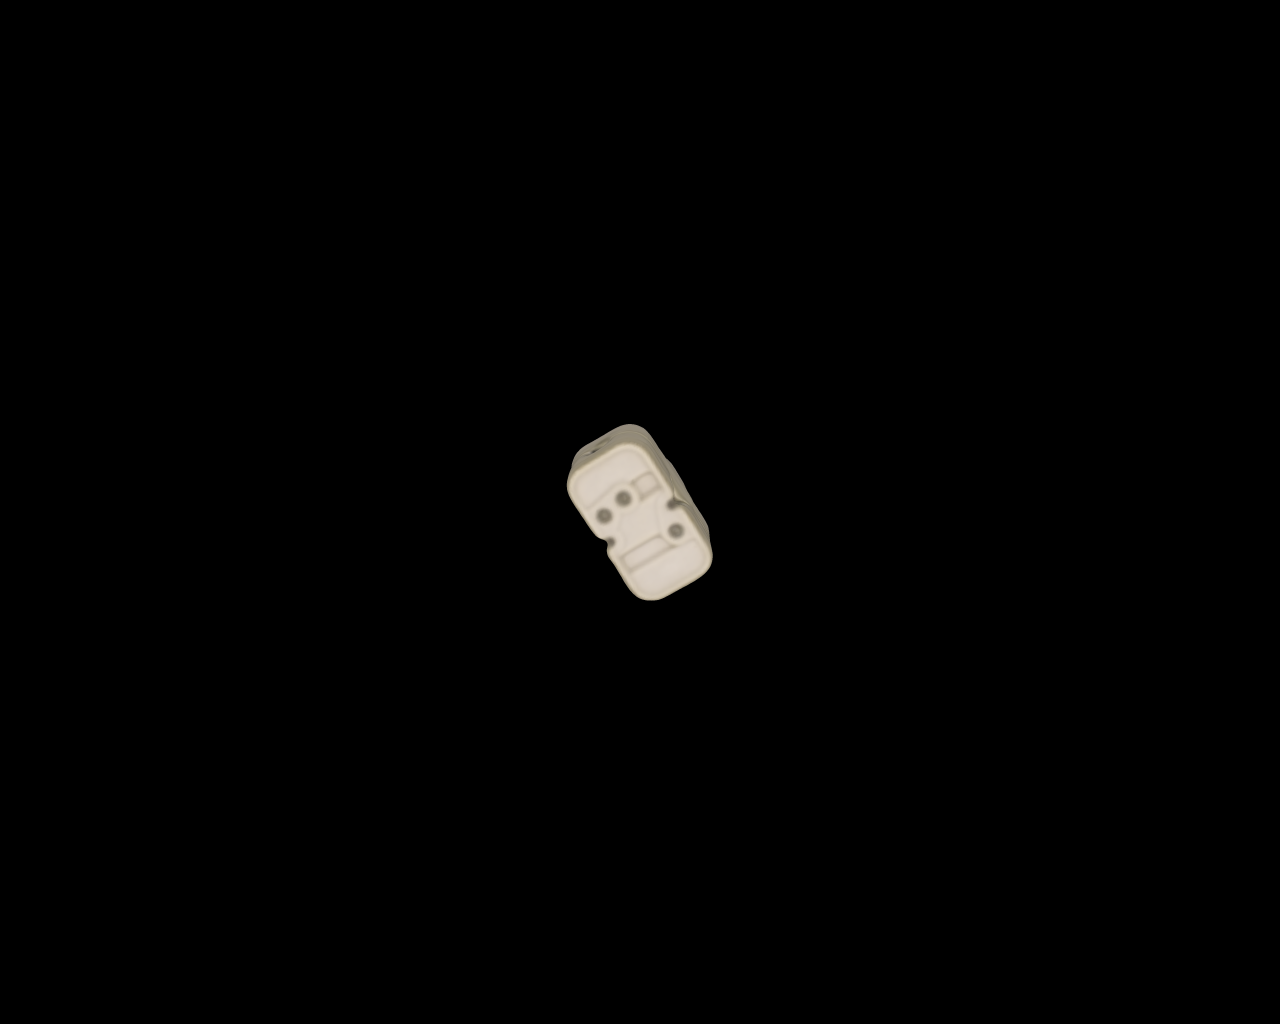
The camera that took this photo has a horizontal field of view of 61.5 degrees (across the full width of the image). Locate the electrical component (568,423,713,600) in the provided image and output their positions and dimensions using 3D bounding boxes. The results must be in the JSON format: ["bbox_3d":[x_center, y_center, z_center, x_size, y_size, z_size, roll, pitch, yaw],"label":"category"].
[{"bbox_3d":[0.001,-0.003,0.650,0.053,0.095,0.059,-30,16,9],"label":"electrical component"}]
